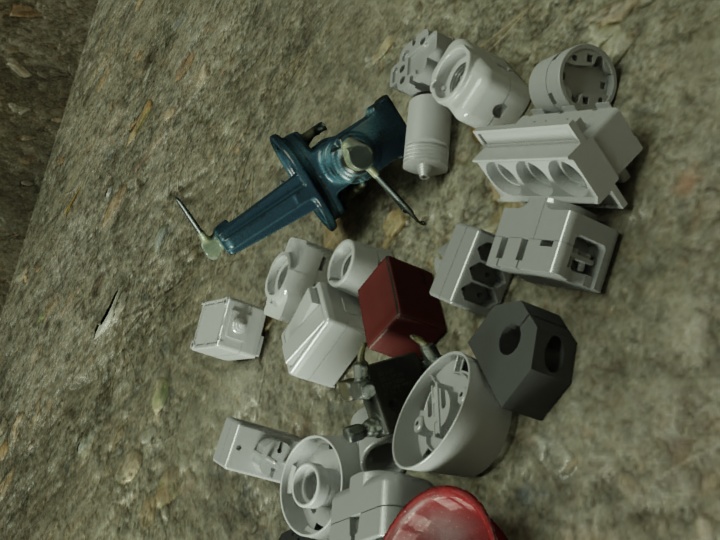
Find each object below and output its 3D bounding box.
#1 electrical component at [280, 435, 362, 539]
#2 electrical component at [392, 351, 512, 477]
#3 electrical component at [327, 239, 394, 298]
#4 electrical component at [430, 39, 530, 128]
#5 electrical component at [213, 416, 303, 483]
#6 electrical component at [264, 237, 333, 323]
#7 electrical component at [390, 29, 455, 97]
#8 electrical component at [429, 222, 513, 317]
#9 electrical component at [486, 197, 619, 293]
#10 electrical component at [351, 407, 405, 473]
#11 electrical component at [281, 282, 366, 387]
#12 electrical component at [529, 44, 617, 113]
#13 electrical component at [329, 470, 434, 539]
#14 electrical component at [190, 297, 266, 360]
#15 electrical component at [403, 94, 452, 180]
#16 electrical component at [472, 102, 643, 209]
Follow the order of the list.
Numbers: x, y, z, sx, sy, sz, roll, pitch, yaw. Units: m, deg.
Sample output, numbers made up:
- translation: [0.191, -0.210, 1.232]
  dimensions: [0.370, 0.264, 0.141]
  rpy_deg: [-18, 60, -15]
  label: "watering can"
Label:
- translation: [-0.026, 0.197, 0.978]
  dimensions: [0.099, 0.064, 0.099]
  rpy_deg: [-21, 62, 45]
  label: "electrical component"
- translation: [0.070, 0.113, 0.840]
  dimensions: [0.099, 0.064, 0.099]
  rpy_deg: [-41, 39, 44]
  label: "electrical component"
- translation: [0.000, 0.000, 1.066]
  dimensions: [0.055, 0.047, 0.055]
  rpy_deg: [-41, 39, 43]
  label: "electrical component"
- translation: [0.105, -0.167, 0.976]
  dimensions: [0.053, 0.059, 0.095]
  rpy_deg: [-58, 29, 22]
  label: "electrical component"
- translation: [-0.090, 0.184, 1.064]
  dimensions: [0.076, 0.083, 0.047]
  rpy_deg: [9, 80, 62]
  label: "electrical component"
- translation: [-0.065, 0.014, 1.167]
  dimensions: [0.050, 0.056, 0.089]
  rpy_deg: [14, 84, 63]
  label: "electrical component"
- translation: [0.075, -0.195, 1.053]
  dimensions: [0.078, 0.057, 0.058]
  rpy_deg: [-33, 45, 50]
  label: "electrical component"
- translation: [0.088, -0.003, 0.907]
  dimensions: [0.077, 0.047, 0.065]
  rpy_deg: [25, 94, 63]
  label: "electrical component"
- translation: [0.145, -0.020, 0.811]
  dimensions: [0.089, 0.050, 0.055]
  rpy_deg: [9, 80, 63]
  label: "electrical component"
- translation: [0.015, 0.149, 0.945]
  dimensions: [0.044, 0.044, 0.065]
  rpy_deg: [-61, 23, 16]
  label: "electrical component"
- translation: [-0.041, 0.069, 1.079]
  dimensions: [0.096, 0.061, 0.061]
  rpy_deg: [-54, 31, 27]
  label: "electrical component"
- translation: [0.168, -0.148, 0.855]
  dimensions: [0.047, 0.055, 0.055]
  rpy_deg: [-1, 71, 65]
  label: "electrical component"
- translation: [0.018, 0.202, 0.886]
  dimensions: [0.095, 0.054, 0.059]
  rpy_deg: [-35, 43, 48]
  label: "electrical component"
- translation: [-0.150, 0.071, 1.278]
  dimensions: [0.096, 0.061, 0.061]
  rpy_deg: [-12, 61, 59]
  label: "electrical component"
- translation: [0.065, -0.124, 1.037]
  dimensions: [0.043, 0.043, 0.081]
  rpy_deg: [-30, 47, 51]
  label: "electrical component"
- translation: [0.151, -0.088, 0.824]
  dimensions: [0.063, 0.078, 0.121]
  rpy_deg: [-45, 22, -17]
  label: "electrical component"
